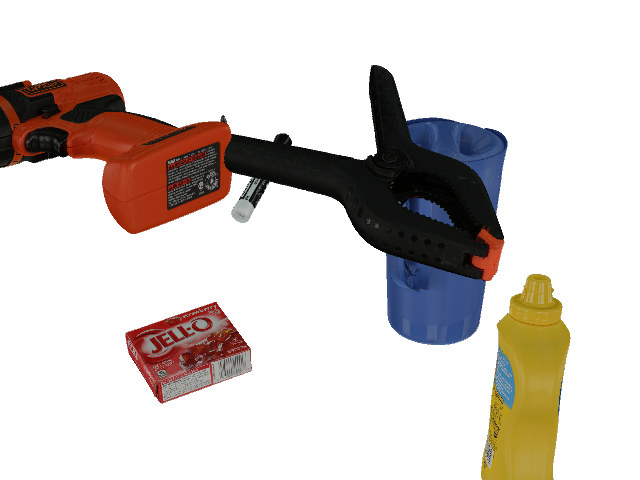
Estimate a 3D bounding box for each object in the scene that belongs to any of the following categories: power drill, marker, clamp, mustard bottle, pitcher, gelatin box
[{"bbox_3d":[-0.168,-0.063,0.726,0.188,0.057,0.184,22,34,34],"label":"power drill"},{"bbox_3d":[-0.058,-0.066,1.088,0.020,0.121,0.020,16,-38,13],"label":"marker"},{"bbox_3d":[0.033,-0.040,0.708,0.164,0.036,0.210,-22,48,-25],"label":"clamp"},{"bbox_3d":[0.169,0.120,0.873,0.058,0.192,0.096,3,18,1],"label":"mustard bottle"},{"bbox_3d":[0.127,-0.004,1.195,0.149,0.243,0.145,-6,27,-12],"label":"pitcher"},{"bbox_3d":[-0.114,0.095,0.923,0.089,0.030,0.073,-18,39,-23],"label":"gelatin box"}]
